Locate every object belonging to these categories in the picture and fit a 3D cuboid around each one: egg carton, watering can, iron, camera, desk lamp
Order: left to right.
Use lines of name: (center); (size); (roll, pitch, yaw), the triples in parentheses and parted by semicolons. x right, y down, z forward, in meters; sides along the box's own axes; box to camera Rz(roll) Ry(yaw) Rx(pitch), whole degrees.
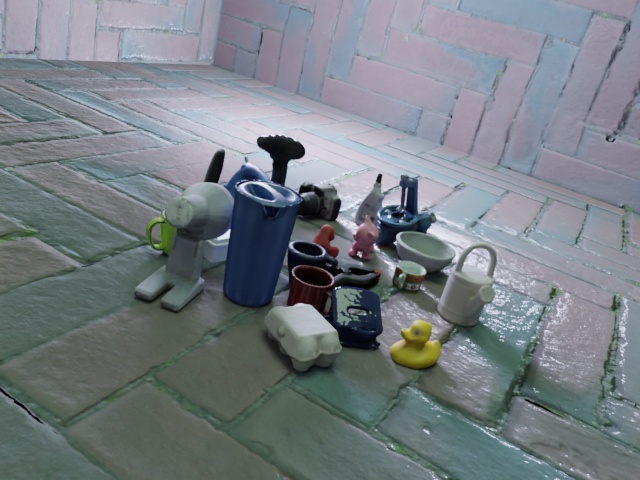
desk lamp: (-0.260, -0.001, 1.138); (0.118, 0.213, 0.203); (18, 23, 7)
iron: (-0.169, -0.129, 1.589); (0.119, 0.141, 0.257); (-3, 29, -37)
egg carton: (-0.035, 0.176, 1.058); (0.107, 0.069, 0.149); (-3, 29, -37)
camera: (-0.024, -0.126, 1.725); (0.137, 0.101, 0.142); (-10, 33, -45)
watering can: (0.351, 0.098, 1.319); (0.101, 0.194, 0.172); (0, 27, -31)

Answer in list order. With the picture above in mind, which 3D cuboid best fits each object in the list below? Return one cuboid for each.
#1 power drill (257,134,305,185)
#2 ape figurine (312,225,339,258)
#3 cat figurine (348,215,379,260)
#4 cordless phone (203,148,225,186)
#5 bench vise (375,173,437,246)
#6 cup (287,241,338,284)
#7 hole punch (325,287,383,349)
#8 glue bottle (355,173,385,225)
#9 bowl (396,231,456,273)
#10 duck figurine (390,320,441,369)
power drill: (-0.132, -0.223, 1.743); (0.075, 0.208, 0.230); (25, 25, 23)
ape figurine: (0.013, 0.005, 1.455); (0.076, 0.092, 0.077); (3, 25, -27)
cat figurine: (0.123, -0.013, 1.532); (0.067, 0.118, 0.128); (17, 23, 4)
cordless phone: (-0.293, -0.143, 1.486); (0.094, 0.185, 0.147); (14, 23, -3)
bench vise: (0.252, -0.091, 1.661); (0.121, 0.220, 0.208); (31, 27, 34)
cup: (-0.023, 0.065, 1.290); (0.117, 0.095, 0.092); (17, 23, 5)
hole punch: (0.073, 0.155, 1.146); (0.109, 0.091, 0.101); (9, 23, -15)
glue bottle: (0.161, -0.119, 1.731); (0.078, 0.173, 0.037); (24, 24, 20)
bowl: (0.278, 0.043, 1.556); (0.167, 0.075, 0.167); (13, 23, -5)
duck figurine: (0.196, 0.199, 1.127); (0.105, 0.086, 0.077); (6, 24, -21)
